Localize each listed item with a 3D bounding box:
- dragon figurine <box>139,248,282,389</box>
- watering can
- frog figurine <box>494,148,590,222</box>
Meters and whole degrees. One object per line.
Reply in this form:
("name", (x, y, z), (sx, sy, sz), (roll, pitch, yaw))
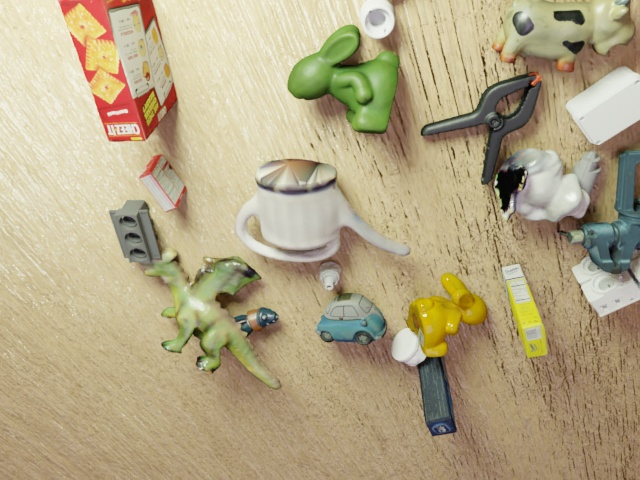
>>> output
("dragon figurine", (-0.218, 0.152, 1.138), (0.409, 0.240, 0.124), (28, 18, -6))
("watering can", (0.003, -0.050, 0.992), (0.347, 0.219, 0.106), (0, 36, 4))
("frog figurine", (0.408, -0.098, 0.936), (0.159, 0.135, 0.125), (-1, 23, -12))
